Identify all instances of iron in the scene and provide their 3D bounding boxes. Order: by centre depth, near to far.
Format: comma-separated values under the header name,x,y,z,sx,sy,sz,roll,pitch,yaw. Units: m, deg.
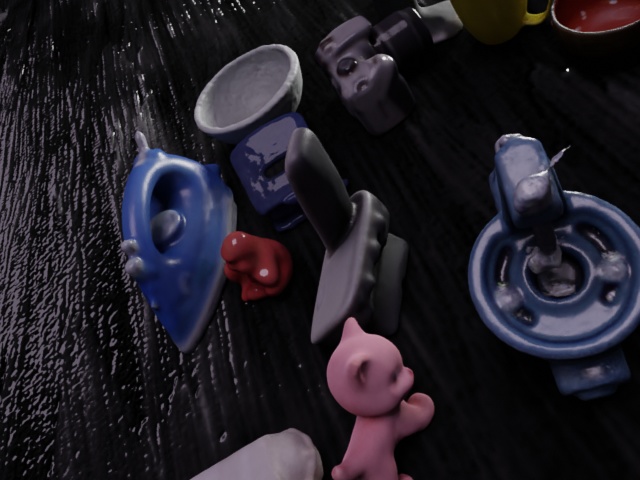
name,x,y,z,sx,sy,sz,roll,pitch,yaw
iron,-0.185,-0.008,0.678,0.118,0.142,0.258,-21,48,18

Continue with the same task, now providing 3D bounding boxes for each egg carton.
name,x,y,z,sx,sy,sz,roll,pitch,yaw
egg carton,-0.056,0.229,0.464,0.150,0.070,0.107,-33,45,6

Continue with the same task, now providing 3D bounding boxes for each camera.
name,x,y,z,sx,sy,sz,roll,pitch,yaw
camera,0.074,-0.227,0.712,0.137,0.101,0.143,-34,45,5

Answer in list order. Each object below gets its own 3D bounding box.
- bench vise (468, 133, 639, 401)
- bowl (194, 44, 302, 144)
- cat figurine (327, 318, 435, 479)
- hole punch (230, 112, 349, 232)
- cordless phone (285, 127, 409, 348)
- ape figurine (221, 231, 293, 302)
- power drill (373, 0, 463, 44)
name,x,y,z,sx,sy,sz,roll,pitch,yaw
bench vise,0.146,-0.010,0.413,0.121,0.220,0.207,-33,45,7
bowl,-0.088,-0.191,0.806,0.167,0.075,0.167,-17,49,21
cat figurine,0.037,0.131,0.446,0.067,0.118,0.128,-1,56,32
hole punch,-0.038,-0.082,0.678,0.108,0.091,0.101,-33,45,7
cordless phone,0.005,0.002,0.519,0.094,0.186,0.147,-11,52,26
ape figurine,-0.074,0.023,0.619,0.076,0.092,0.077,-47,45,-7
power drill,0.103,-0.342,0.705,0.229,0.209,0.075,-15,50,23
